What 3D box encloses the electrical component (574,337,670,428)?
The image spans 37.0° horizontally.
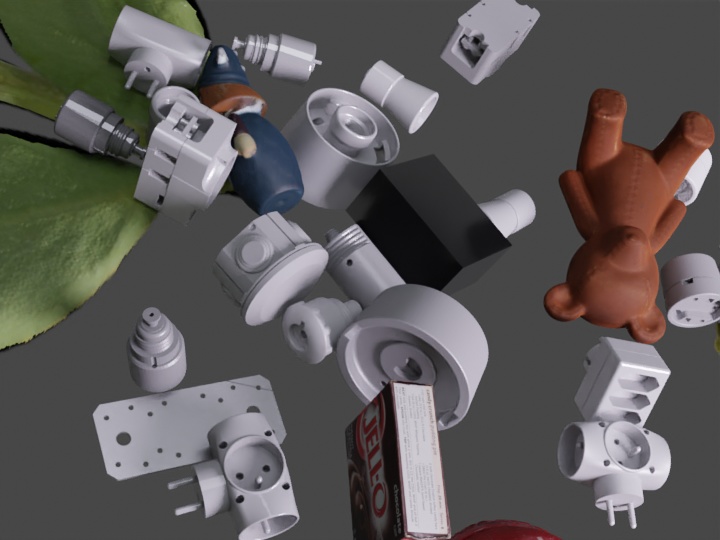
[{"bbox_3d":[0.208,0.085,0.886,0.047,0.065,0.076,11,27,-16],"label":"electrical component"}]

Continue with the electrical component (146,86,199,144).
[{"bbox_3d":[-0.153,-0.120,0.873,0.040,0.046,0.040,11,56,-16],"label":"electrical component"}]

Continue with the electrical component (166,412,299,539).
[{"bbox_3d":[-0.091,0.145,0.733,0.079,0.044,0.077,-13,61,-18],"label":"electrical component"}]

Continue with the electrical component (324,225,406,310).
[{"bbox_3d":[0.000,0.000,0.862,0.043,0.043,0.081,-30,74,-34],"label":"electrical component"}]

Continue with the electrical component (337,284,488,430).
[{"bbox_3d":[0.044,0.060,0.805,0.108,0.108,0.060,36,47,2],"label":"electrical component"}]

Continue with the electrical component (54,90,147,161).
[{"bbox_3d":[-0.204,-0.110,0.849,0.078,0.040,0.040,28,53,-4],"label":"electrical component"}]

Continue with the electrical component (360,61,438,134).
[{"bbox_3d":[0.033,-0.160,0.980,0.065,0.044,0.044,36,53,8],"label":"electrical component"}]

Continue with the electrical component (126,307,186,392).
[{"bbox_3d":[-0.143,0.053,0.751,0.040,0.078,0.040,3,53,-4],"label":"electrical component"}]

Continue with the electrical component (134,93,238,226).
[{"bbox_3d":[-0.132,-0.082,0.830,0.056,0.089,0.050,29,53,-3],"label":"electrical component"}]

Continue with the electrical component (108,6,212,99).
[{"bbox_3d":[-0.173,-0.174,0.900,0.077,0.044,0.079,22,54,-9],"label":"electrical component"}]

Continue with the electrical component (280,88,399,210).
[{"bbox_3d":[-0.018,-0.106,0.924,0.099,0.064,0.099,21,43,-20],"label":"electrical component"}]

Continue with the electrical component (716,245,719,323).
[{"bbox_3d":[0.360,0.010,1.005,0.077,0.043,0.079,-3,61,-24],"label":"electrical component"}]

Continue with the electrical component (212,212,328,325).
[{"bbox_3d":[-0.068,-0.001,0.813,0.080,0.080,0.051,-31,69,-34],"label":"electrical component"}]

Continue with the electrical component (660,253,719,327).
[{"bbox_3d":[0.300,0.018,0.969,0.055,0.055,0.047,9,53,-17],"label":"electrical component"}]

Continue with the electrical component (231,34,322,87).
[{"bbox_3d":[-0.075,-0.190,0.954,0.078,0.040,0.040,14,55,-14],"label":"electrical component"}]

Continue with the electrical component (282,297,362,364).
[{"bbox_3d":[-0.025,0.041,0.826,0.062,0.048,0.048,-24,71,-41],"label":"electrical component"}]

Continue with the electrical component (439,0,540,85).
[{"bbox_3d":[0.125,-0.227,1.050,0.050,0.055,0.089,42,53,6],"label":"electrical component"}]

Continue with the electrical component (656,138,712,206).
[{"bbox_3d":[0.308,-0.094,1.044,0.055,0.055,0.047,31,56,-1],"label":"electrical component"}]

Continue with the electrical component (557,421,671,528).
[{"bbox_3d":[0.201,0.162,0.841,0.077,0.044,0.079,11,56,-16],"label":"electrical component"}]

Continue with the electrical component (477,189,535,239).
[{"bbox_3d":[0.123,-0.046,0.945,0.065,0.044,0.044,-27,73,-38],"label":"electrical component"}]
